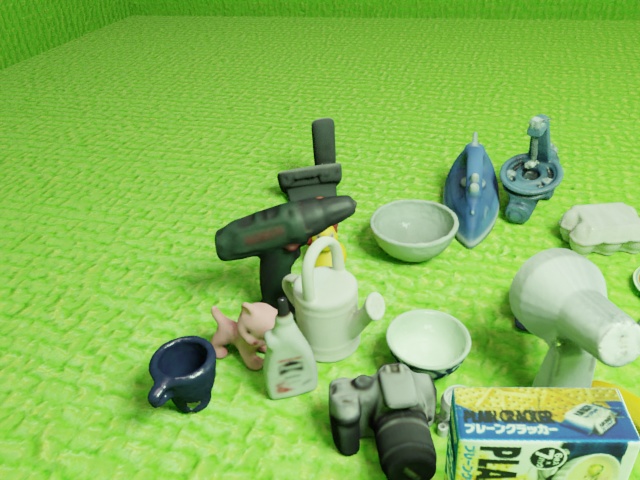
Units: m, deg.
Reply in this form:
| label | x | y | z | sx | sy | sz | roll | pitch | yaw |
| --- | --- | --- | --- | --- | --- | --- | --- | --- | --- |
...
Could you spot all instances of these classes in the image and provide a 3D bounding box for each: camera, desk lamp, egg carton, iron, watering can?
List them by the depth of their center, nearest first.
| label | x | y | z | sx | sy | sz | roll | pitch | yaw |
| --- | --- | --- | --- | --- | --- | --- | --- | --- | --- |
| camera | 0.085 | 0.232 | 0.720 | 0.143 | 0.101 | 0.136 | -6 | 34 | -2 |
| desk lamp | 0.325 | 0.143 | 0.723 | 0.118 | 0.214 | 0.203 | -8 | 34 | -4 |
| watering can | 0.016 | 0.083 | 0.865 | 0.172 | 0.194 | 0.101 | 5 | 35 | 13 |
| egg carton | 0.531 | -0.020 | 1.071 | 0.150 | 0.069 | 0.107 | -5 | 34 | 0 |
| iron | 0.312 | -0.110 | 1.167 | 0.118 | 0.142 | 0.258 | 3 | 35 | 11 |

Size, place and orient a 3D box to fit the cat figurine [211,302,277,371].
| label | x | y | z | sx | sy | sz | roll | pitch | yaw |
| --- | --- | --- | --- | --- | --- | --- | --- | --- | --- |
| cat figurine | -0.112 | 0.132 | 0.876 | 0.127 | 0.118 | 0.067 | 11 | 37 | 22 |

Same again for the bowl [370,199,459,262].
| label | x | y | z | sx | sy | sz | roll | pitch | yaw |
| --- | --- | --- | --- | --- | --- | --- | --- | --- | --- |
| bowl | 0.178 | -0.008 | 1.090 | 0.167 | 0.075 | 0.167 | -3 | 34 | 2 |

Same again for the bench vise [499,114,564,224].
| label | x | y | z | sx | sy | sz | roll | pitch | yaw |
| --- | --- | --- | --- | --- | --- | --- | --- | --- | --- |
| bench vise | 0.433 | -0.168 | 1.169 | 0.121 | 0.220 | 0.207 | 7 | 35 | 16 |

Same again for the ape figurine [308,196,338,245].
| label | x | y | z | sx | sy | sz | roll | pitch | yaw |
| --- | --- | --- | --- | --- | --- | --- | --- | --- | --- |
| ape figurine | -0.001 | -0.044 | 1.149 | 0.077 | 0.092 | 0.076 | 11 | 37 | 22 |

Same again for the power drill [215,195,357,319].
| label | x | y | z | sx | sy | sz | roll | pitch | yaw |
| --- | --- | --- | --- | --- | --- | --- | --- | --- | --- |
| power drill | -0.049 | 0.029 | 0.941 | 0.229 | 0.209 | 0.075 | -8 | 34 | -5 |

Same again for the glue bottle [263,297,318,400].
| label | x | y | z | sx | sy | sz | roll | pitch | yaw |
| --- | --- | --- | --- | --- | --- | --- | --- | --- | --- |
| glue bottle | -0.046 | 0.148 | 0.795 | 0.078 | 0.173 | 0.037 | -13 | 35 | -13 |

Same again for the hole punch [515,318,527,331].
| label | x | y | z | sx | sy | sz | roll | pitch | yaw |
| --- | --- | --- | --- | --- | --- | --- | --- | --- | --- |
| hole punch | 0.363 | 0.088 | 0.910 | 0.108 | 0.091 | 0.101 | 7 | 35 | 16 |

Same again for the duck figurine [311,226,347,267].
| label | x | y | z | sx | sy | sz | roll | pitch | yaw |
| --- | --- | --- | --- | --- | --- | --- | --- | --- | --- |
| duck figurine | 0.010 | 0.004 | 1.082 | 0.077 | 0.086 | 0.104 | -5 | 34 | -1 |

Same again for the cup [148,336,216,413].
| label | x | y | z | sx | sy | sz | roll | pitch | yaw |
| --- | --- | --- | --- | --- | --- | --- | --- | --- | --- |
| cup | -0.190 | 0.205 | 0.797 | 0.091 | 0.095 | 0.118 | 10 | 37 | 21 |

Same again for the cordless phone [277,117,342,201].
| label | x | y | z | sx | sy | sz | roll | pitch | yaw |
| --- | --- | --- | --- | --- | --- | --- | --- | --- | --- |
| cordless phone | -0.026 | -0.183 | 1.275 | 0.148 | 0.185 | 0.094 | -11 | 34 | -9 |
